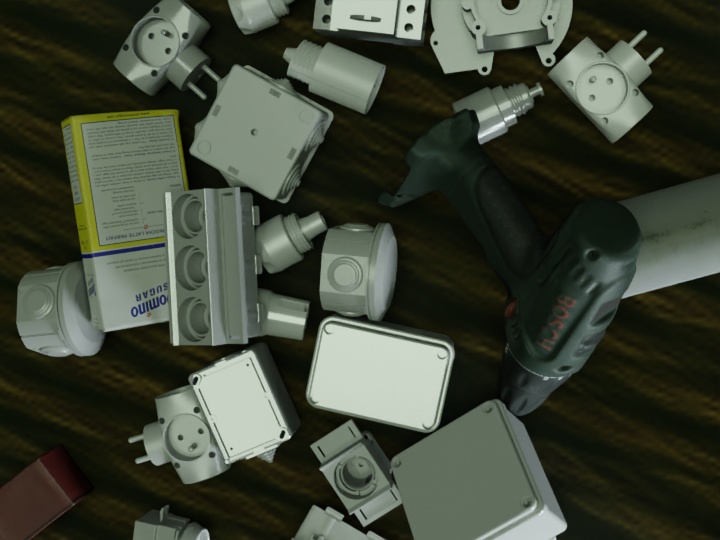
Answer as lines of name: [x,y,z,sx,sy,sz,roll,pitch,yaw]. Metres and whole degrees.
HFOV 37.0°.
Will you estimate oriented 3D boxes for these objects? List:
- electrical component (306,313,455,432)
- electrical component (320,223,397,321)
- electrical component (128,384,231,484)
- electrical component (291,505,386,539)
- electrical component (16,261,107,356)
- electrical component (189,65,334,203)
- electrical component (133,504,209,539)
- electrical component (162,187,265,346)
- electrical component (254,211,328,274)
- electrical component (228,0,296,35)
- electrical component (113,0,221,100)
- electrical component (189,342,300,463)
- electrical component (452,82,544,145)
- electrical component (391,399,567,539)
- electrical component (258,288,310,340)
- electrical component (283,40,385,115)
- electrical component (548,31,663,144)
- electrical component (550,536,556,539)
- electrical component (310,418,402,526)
electrical component: [0.018,0.084,0.894,0.113,0.057,0.078,12,96,5]
electrical component: [0.000,0.000,0.879,0.051,0.080,0.080,6,95,11]
electrical component: [-0.160,0.145,0.926,0.079,0.044,0.077,-18,92,8]
electrical component: [-0.003,0.253,0.904,0.121,0.078,0.063,30,68,3]
electrical component: [-0.250,0.034,0.910,0.051,0.080,0.080,-6,94,13]
electrical component: [-0.083,-0.113,0.893,0.100,0.048,0.099,30,98,5]
electrical component: [-0.165,0.239,0.934,0.055,0.048,0.066,10,96,13]
electrical component: [-0.117,-0.003,0.867,0.079,0.063,0.121,-2,91,35]
electrical component: [-0.058,-0.028,0.901,0.062,0.043,0.043,-28,91,6]
electrical component: [-0.076,-0.223,0.887,0.062,0.043,0.043,-20,92,7]
electrical component: [-0.152,-0.176,0.899,0.079,0.044,0.077,42,98,2]
electrical component: [-0.093,0.116,0.907,0.062,0.061,0.096,-23,91,8]
electrical component: [0.111,-0.130,0.874,0.078,0.040,0.040,-24,92,8]
electrical component: [0.092,0.177,0.856,0.109,0.056,0.108,-33,45,15]
electrical component: [-0.068,0.039,0.910,0.046,0.040,0.040,11,96,1]
electrical component: [-0.025,-0.163,0.886,0.081,0.043,0.043,23,97,4]
electrical component: [0.205,-0.156,0.860,0.079,0.044,0.077,-43,89,8]
electrical component: [0.135,0.220,0.892,0.047,0.065,0.076,12,67,5]
electrical component: [0.000,0.166,0.900,0.042,0.064,0.081,-33,90,9]
